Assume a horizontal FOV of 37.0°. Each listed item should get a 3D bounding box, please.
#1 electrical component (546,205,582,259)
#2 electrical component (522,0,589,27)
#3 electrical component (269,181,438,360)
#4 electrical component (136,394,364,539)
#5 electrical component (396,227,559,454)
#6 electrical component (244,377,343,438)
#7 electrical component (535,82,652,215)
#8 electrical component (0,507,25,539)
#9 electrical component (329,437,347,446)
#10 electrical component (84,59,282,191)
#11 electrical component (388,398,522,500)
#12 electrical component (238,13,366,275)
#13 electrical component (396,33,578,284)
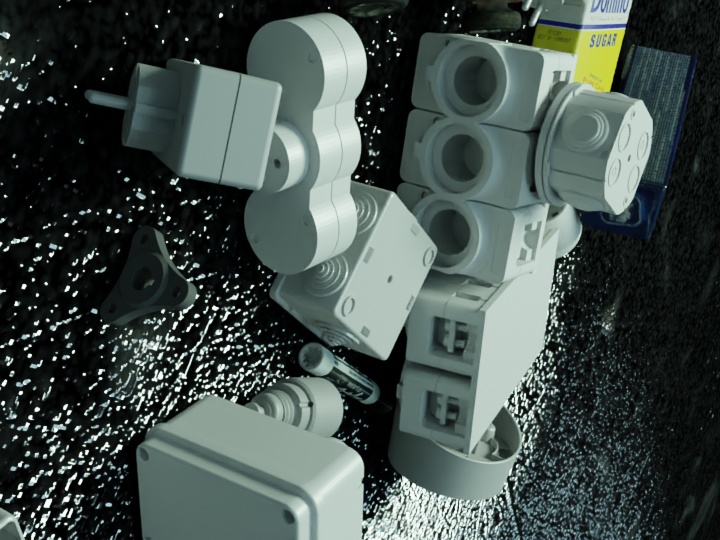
[{"bbox_3d":[0.165,-0.040,0.917,0.043,0.043,0.081,-63,148,-14],"label":"electrical component"},{"bbox_3d":[0.136,-0.213,0.776,0.076,0.047,0.065,-64,148,-13],"label":"electrical component"},{"bbox_3d":[0.000,0.000,0.669,0.099,0.048,0.099,-64,148,-13],"label":"electrical component"},{"bbox_3d":[-0.060,0.124,0.576,0.057,0.113,0.078,-33,132,-51],"label":"electrical component"},{"bbox_3d":[0.087,0.039,0.790,0.186,0.060,0.105,-38,136,-59],"label":"electrical component"},{"bbox_3d":[-0.043,0.085,0.653,0.078,0.040,0.040,9,98,-59],"label":"electrical component"},{"bbox_3d":[0.148,-0.076,0.685,0.080,0.051,0.080,-33,132,-47],"label":"electrical component"},{"bbox_3d":[-0.187,0.161,0.447,0.109,0.056,0.108,-42,138,-40],"label":"electrical component"},{"bbox_3d":[-0.044,0.148,0.680,0.077,0.044,0.079,4,103,-58],"label":"electrical component"},{"bbox_3d":[-0.085,-0.071,0.482,0.076,0.083,0.047,9,100,-20],"label":"electrical component"},{"bbox_3d":[0.070,0.125,0.803,0.099,0.099,0.064,-12,121,-56],"label":"electrical component"},{"bbox_3d":[-0.040,-0.062,0.569,0.074,0.052,0.138,-27,127,-49],"label":"electrical component"},{"bbox_3d":[0.078,-0.076,0.715,0.062,0.089,0.150,-15,118,-55],"label":"electrical component"}]
